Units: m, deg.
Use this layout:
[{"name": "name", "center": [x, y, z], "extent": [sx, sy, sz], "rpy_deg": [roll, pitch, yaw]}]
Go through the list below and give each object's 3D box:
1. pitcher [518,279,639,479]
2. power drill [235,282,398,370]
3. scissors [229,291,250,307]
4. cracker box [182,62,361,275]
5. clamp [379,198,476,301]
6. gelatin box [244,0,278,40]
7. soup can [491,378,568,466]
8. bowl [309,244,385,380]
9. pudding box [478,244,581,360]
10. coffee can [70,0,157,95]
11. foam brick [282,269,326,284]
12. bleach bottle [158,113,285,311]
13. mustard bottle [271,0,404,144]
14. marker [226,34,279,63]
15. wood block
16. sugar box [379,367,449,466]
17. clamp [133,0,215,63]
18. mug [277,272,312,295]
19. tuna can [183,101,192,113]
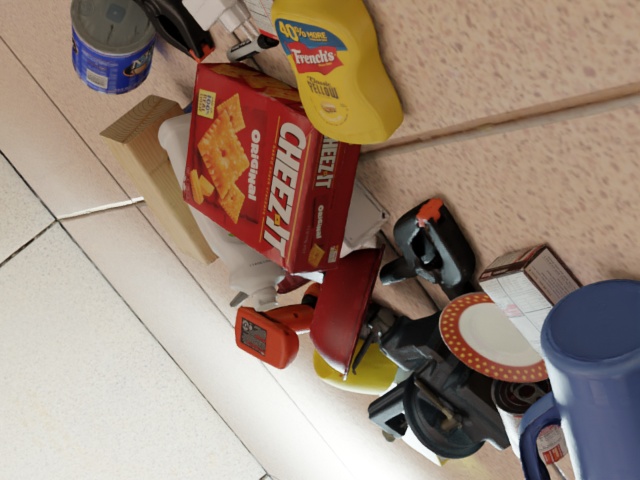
[{"name": "pitcher", "center": [0.254, 0.155, 0.894], "extent": [0.145, 0.149, 0.242], "rpy_deg": [30, 151, 52]}, {"name": "power drill", "center": [0.001, 0.111, 1.345], "extent": [0.185, 0.187, 0.057], "rpy_deg": [20, 112, 44]}, {"name": "scissors", "center": [-0.028, 0.033, 1.308], "extent": [0.096, 0.016, 0.202], "rpy_deg": [31, 119, -2]}, {"name": "cracker box", "center": [-0.058, -0.081, 1.124], "extent": [0.214, 0.071, 0.164], "rpy_deg": [32, 121, 44]}, {"name": "clamp", "center": [0.128, 0.032, 1.099], "extent": [0.165, 0.036, 0.210], "rpy_deg": [34, 158, 21]}, {"name": "gelatin box", "center": [-0.043, -0.225, 0.979], "extent": [0.073, 0.030, 0.089], "rpy_deg": [31, 156, 48]}, {"name": "soup can", "center": [0.227, 0.186, 1.136], "extent": [0.069, 0.068, 0.102], "rpy_deg": [31, 156, 44]}, {"name": "bowl", "center": [0.027, 0.074, 1.213], "extent": [0.055, 0.162, 0.162], "rpy_deg": [16, 157, 5]}, {"name": "pudding box", "center": [0.207, 0.061, 0.970], "extent": [0.113, 0.039, 0.090], "rpy_deg": [48, 160, -6]}, {"name": "coffee can", "center": [-0.251, -0.249, 1.301], "extent": [0.103, 0.102, 0.140], "rpy_deg": [48, 163, 1]}, {"name": "foam brick", "center": [-0.008, 0.002, 1.228], "extent": [0.053, 0.078, 0.051], "rpy_deg": [19, 167, 4]}, {"name": "bleach bottle", "center": [-0.110, -0.033, 1.276], "extent": [0.068, 0.102, 0.251], "rpy_deg": [115, 137, -67]}, {"name": "mustard bottle", "center": [0.007, -0.171, 0.922], "extent": [0.096, 0.058, 0.191], "rpy_deg": [22, 149, 37]}, {"name": "marker", "center": [-0.070, -0.201, 1.108], "extent": [0.020, 0.020, 0.121], "rpy_deg": [53, 162, -15]}, {"name": "wood block", "center": [-0.184, -0.078, 1.402], "extent": [0.090, 0.090, 0.206], "rpy_deg": [23, 149, 54]}, {"name": "sugar box", "center": [0.129, 0.233, 1.504], "extent": [0.093, 0.048, 0.176], "rpy_deg": [28, 150, 49]}, {"name": "clamp", "center": [-0.181, -0.274, 1.188], "extent": [0.171, 0.039, 0.120], "rpy_deg": [42, 164, -5]}, {"name": "mug", "center": [-0.030, 0.007, 1.352], "extent": [0.117, 0.093, 0.081], "rpy_deg": [-21, 106, 48]}, {"name": "tuna can", "center": [-0.154, -0.140, 1.410], "extent": [0.086, 0.033, 0.086], "rpy_deg": [43, 162, 18]}]
